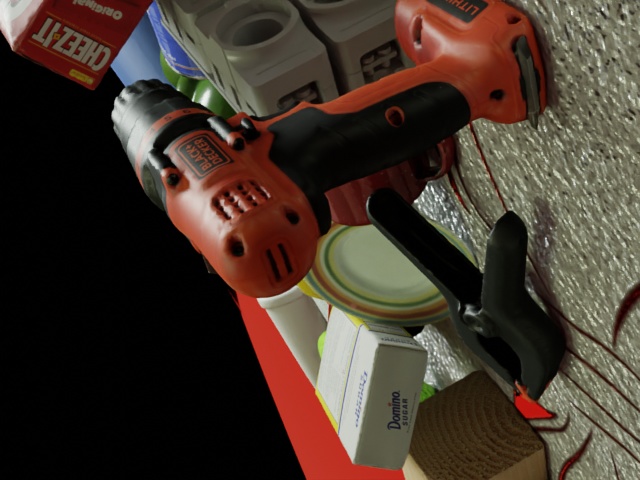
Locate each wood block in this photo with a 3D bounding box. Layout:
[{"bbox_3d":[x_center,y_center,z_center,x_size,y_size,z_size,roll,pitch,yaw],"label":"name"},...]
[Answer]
[{"bbox_3d":[0.132,0.215,0.889,0.090,0.090,0.206,53,167,42],"label":"wood block"}]

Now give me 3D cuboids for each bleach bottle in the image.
[{"bbox_3d":[-0.001,0.141,1.364,0.102,0.068,0.251,-94,-19,-62],"label":"bleach bottle"}]

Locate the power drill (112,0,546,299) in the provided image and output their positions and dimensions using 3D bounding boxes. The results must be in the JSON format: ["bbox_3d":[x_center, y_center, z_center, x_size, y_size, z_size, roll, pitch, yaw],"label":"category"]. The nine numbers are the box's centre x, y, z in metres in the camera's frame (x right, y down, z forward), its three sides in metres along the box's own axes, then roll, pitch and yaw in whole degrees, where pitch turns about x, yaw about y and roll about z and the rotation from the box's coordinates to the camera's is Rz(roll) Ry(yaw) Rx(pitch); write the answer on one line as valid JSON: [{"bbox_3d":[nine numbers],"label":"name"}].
[{"bbox_3d":[0.000,-0.064,0.524,0.185,0.187,0.057,47,164,48],"label":"power drill"}]

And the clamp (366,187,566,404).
[{"bbox_3d":[0.095,0.033,0.657,0.120,0.039,0.171,29,154,47],"label":"clamp"}]

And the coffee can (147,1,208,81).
[{"bbox_3d":[-0.090,-0.206,0.801,0.103,0.102,0.140,52,166,40],"label":"coffee can"}]

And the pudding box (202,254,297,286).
[{"bbox_3d":[-0.063,-0.008,0.934,0.113,0.090,0.039,78,-157,-51],"label":"pudding box"}]

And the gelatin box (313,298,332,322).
[{"bbox_3d":[0.003,0.049,1.224,0.073,0.030,0.089,57,171,16],"label":"gelatin box"}]

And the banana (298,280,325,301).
[{"bbox_3d":[-0.001,0.018,0.876,0.197,0.037,0.069,50,-157,-76],"label":"banana"}]

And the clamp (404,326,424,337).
[{"bbox_3d":[0.029,0.018,1.005,0.210,0.036,0.164,58,170,15],"label":"clamp"}]

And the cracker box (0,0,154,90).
[{"bbox_3d":[-0.140,-0.231,0.683,0.072,0.214,0.164,24,-160,-44],"label":"cracker box"}]

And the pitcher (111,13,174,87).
[{"bbox_3d":[-0.177,-0.237,1.108,0.243,0.145,0.149,57,-179,3],"label":"pitcher"}]

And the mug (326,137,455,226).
[{"bbox_3d":[0.033,-0.063,0.682,0.117,0.093,0.081,5,139,33],"label":"mug"}]

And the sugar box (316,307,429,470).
[{"bbox_3d":[0.037,0.107,0.839,0.176,0.048,0.093,-139,60,-75],"label":"sugar box"}]
